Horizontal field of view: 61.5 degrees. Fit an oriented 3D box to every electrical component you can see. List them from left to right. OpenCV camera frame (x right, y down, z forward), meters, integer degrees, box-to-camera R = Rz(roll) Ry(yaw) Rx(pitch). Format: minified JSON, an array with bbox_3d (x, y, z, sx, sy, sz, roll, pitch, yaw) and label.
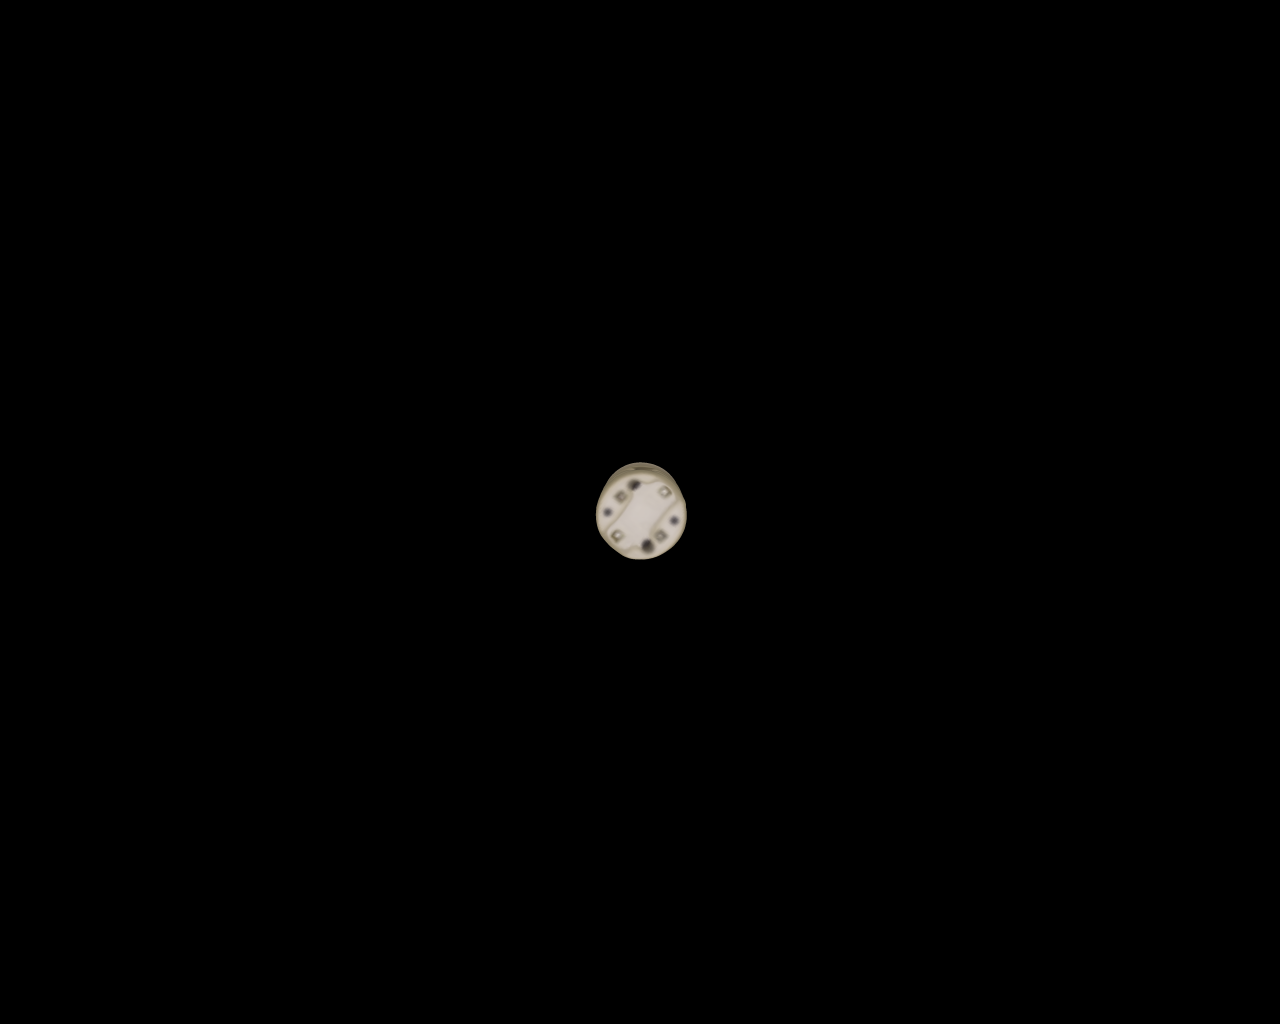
[{"bbox_3d":[0.001,-0.003,0.650,0.055,0.055,0.047,0,13,0],"label":"electrical component"}]
